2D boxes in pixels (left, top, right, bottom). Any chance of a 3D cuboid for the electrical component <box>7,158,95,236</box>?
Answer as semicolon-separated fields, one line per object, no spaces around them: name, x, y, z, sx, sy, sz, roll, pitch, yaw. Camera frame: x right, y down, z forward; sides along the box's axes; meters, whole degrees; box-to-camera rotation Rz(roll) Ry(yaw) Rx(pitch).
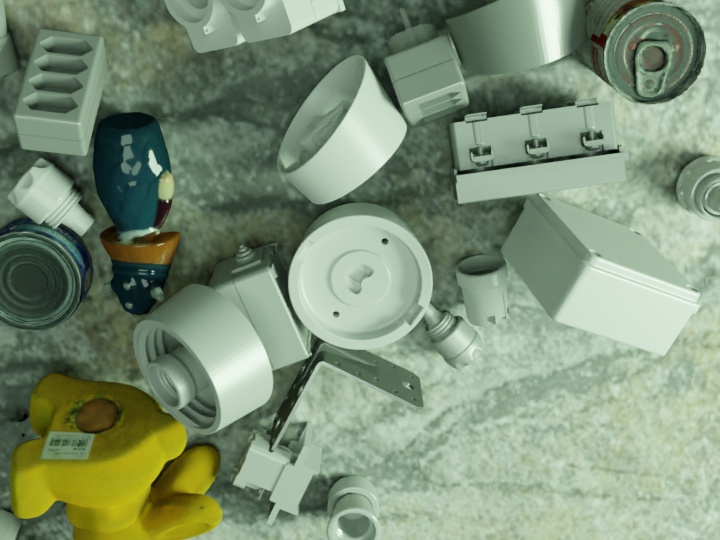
electrical component;-0.231;-0.051;0.817;0.062;0.043;0.043;40;105;-15

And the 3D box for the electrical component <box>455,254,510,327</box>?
electrical component;0.098;0.016;0.849;0.040;0.040;0.046;-10;115;3

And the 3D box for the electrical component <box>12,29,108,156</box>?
electrical component;-0.214;-0.117;0.781;0.047;0.083;0.075;6;148;-3

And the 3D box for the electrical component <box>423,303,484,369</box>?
electrical component;0.069;0.049;0.863;0.035;0.035;0.061;-41;103;13

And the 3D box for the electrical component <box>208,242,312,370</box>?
electrical component;-0.082;0.026;0.837;0.061;0.061;0.096;-20;109;7

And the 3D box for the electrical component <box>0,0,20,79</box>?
electrical component;-0.271;-0.170;0.774;0.044;0.044;0.065;-10;115;3

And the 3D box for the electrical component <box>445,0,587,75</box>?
electrical component;0.109;-0.177;0.746;0.099;0.099;0.064;-16;116;5

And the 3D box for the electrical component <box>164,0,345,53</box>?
electrical component;-0.095;-0.244;0.708;0.105;0.060;0.186;1;118;44

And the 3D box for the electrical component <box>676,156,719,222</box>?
electrical component;0.270;-0.057;0.811;0.048;0.062;0.048;0;110;-1

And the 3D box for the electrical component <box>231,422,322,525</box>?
electrical component;-0.071;0.165;0.901;0.064;0.042;0.081;23;108;-6

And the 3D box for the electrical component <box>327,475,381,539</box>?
electrical component;-0.006;0.205;0.909;0.045;0.055;0.045;0;110;-1

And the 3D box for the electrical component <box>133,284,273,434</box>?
electrical component;-0.124;0.072;0.802;0.108;0.060;0.108;29;136;32

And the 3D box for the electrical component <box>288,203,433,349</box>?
electrical component;0.000;0.000;0.829;0.108;0.060;0.108;0;111;-1

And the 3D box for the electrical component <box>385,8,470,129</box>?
electrical component;0.043;-0.152;0.776;0.047;0.066;0.076;-20;81;7

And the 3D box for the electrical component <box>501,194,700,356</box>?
electrical component;0.176;0.003;0.796;0.109;0.108;0.056;18;113;-24

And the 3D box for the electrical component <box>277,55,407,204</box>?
electrical component;-0.017;-0.098;0.775;0.099;0.099;0.064;-37;113;12

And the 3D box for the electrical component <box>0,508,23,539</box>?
electrical component;-0.327;0.243;0.915;0.061;0.061;0.096;26;108;-10

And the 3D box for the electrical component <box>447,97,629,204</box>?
electrical component;0.127;-0.088;0.793;0.121;0.078;0.063;-8;95;2
